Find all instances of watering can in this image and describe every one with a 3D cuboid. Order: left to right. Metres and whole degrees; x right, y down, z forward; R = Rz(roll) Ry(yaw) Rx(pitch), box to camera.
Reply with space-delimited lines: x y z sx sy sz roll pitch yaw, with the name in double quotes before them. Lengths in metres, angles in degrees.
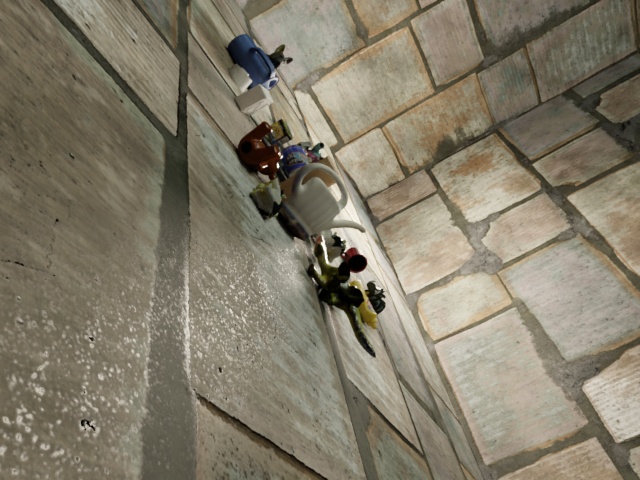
"watering can" 0.005 -0.081 1.606 0.341 0.225 0.105 54 -6 -36

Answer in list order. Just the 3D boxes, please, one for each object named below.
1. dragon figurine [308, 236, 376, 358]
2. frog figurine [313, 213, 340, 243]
"dragon figurine" 0.071 0.171 1.602 0.241 0.122 0.414 52 13 -78
"frog figurine" -0.003 -0.053 1.887 0.135 0.123 0.162 61 41 -62
